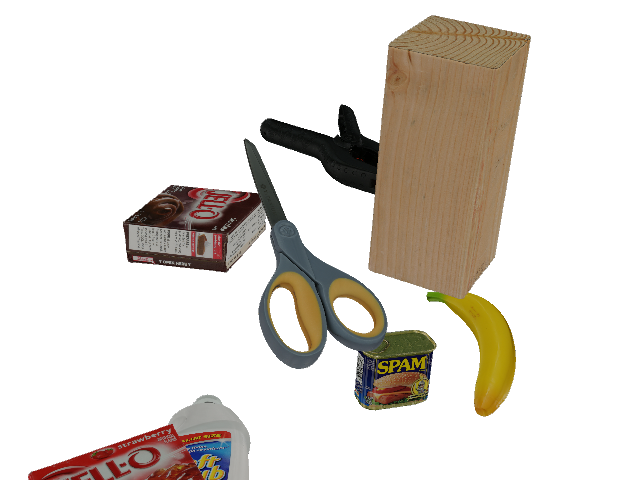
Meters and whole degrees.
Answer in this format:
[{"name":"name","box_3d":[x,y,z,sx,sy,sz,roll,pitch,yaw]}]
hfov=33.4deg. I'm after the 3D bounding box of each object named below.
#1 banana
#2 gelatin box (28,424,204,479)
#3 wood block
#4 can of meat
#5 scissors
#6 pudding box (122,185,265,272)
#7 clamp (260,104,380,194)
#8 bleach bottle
[{"name":"banana","box_3d":[0.172,0.111,1.136,0.069,0.037,0.198,-24,34,4]},{"name":"gelatin box","box_3d":[-0.111,0.145,0.596,0.089,0.030,0.073,-16,28,-20]},{"name":"wood block","box_3d":[0.105,-0.069,0.888,0.091,0.206,0.090,17,33,22]},{"name":"can of meat","box_3d":[0.096,0.170,1.400,0.102,0.084,0.057,-4,25,-19]},{"name":"scissors","box_3d":[-0.006,0.006,0.744,0.096,0.202,0.016,10,-44,-15]},{"name":"pudding box","box_3d":[-0.103,-0.012,0.897,0.090,0.039,0.113,5,22,12]},{"name":"clamp","box_3d":[0.016,-0.096,1.134,0.120,0.039,0.172,-15,36,-23]},{"name":"bleach bottle","box_3d":[-0.111,0.208,0.897,0.102,0.068,0.251,-2,24,-1]}]
